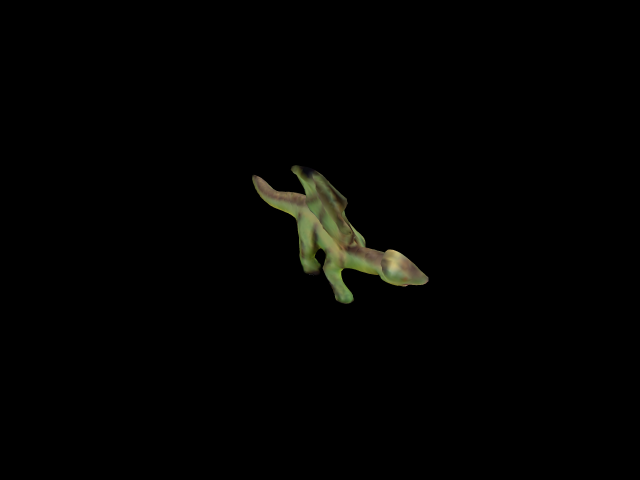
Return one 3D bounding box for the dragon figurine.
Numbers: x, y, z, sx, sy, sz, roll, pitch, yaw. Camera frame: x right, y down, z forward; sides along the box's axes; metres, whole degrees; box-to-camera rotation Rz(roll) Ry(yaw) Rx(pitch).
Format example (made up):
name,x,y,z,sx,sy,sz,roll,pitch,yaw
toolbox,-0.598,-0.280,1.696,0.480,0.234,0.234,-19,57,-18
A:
name,x,y,z,sx,sy,sz,roll,pitch,yaw
dragon figurine,0.003,-0.043,0.850,0.414,0.124,0.237,40,-23,21
